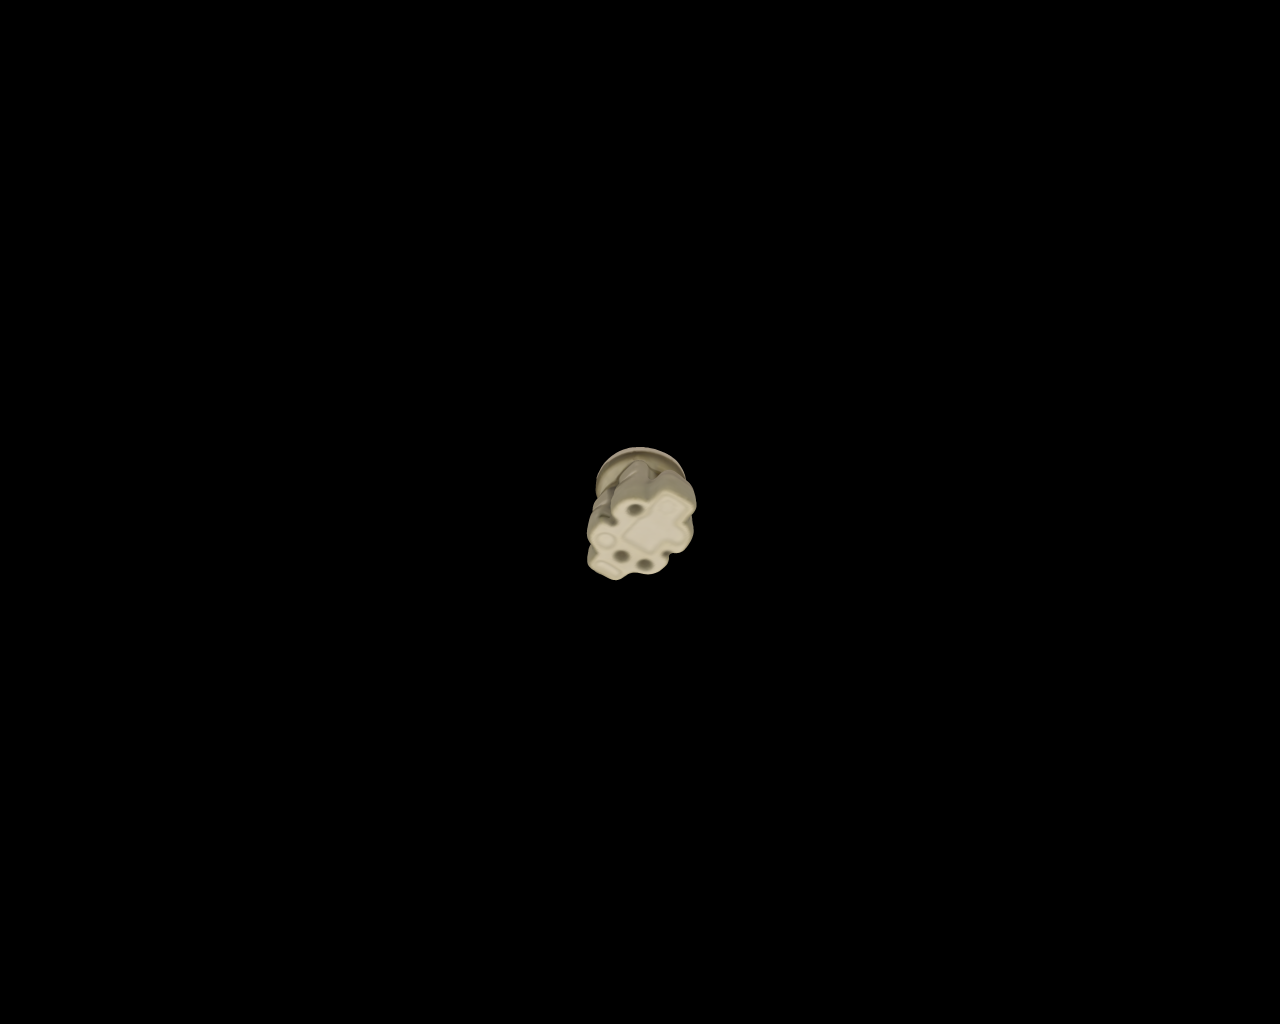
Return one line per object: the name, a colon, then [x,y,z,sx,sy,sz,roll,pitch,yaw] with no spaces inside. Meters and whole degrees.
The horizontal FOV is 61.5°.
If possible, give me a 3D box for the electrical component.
electrical component: [0.001,-0.003,0.650,0.058,0.078,0.057,32,32,-22]
